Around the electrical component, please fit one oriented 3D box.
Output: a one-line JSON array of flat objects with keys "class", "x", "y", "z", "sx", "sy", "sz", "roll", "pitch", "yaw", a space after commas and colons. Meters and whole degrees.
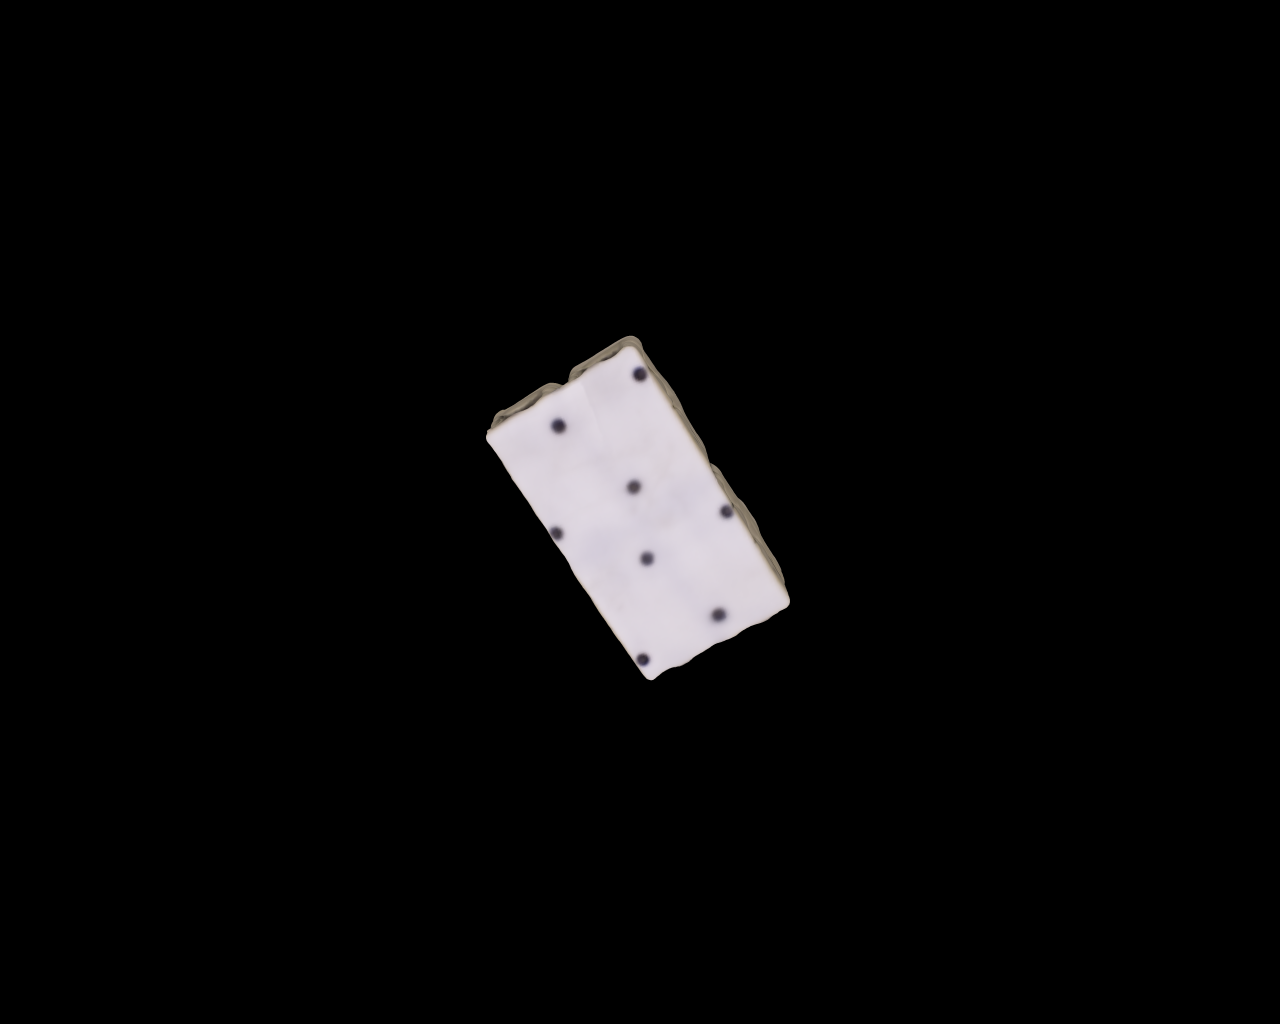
[{"class": "electrical component", "x": 0.001, "y": -0.003, "z": 0.650, "sx": 0.105, "sy": 0.186, "sz": 0.060, "roll": -30, "pitch": 15, "yaw": 9}]
